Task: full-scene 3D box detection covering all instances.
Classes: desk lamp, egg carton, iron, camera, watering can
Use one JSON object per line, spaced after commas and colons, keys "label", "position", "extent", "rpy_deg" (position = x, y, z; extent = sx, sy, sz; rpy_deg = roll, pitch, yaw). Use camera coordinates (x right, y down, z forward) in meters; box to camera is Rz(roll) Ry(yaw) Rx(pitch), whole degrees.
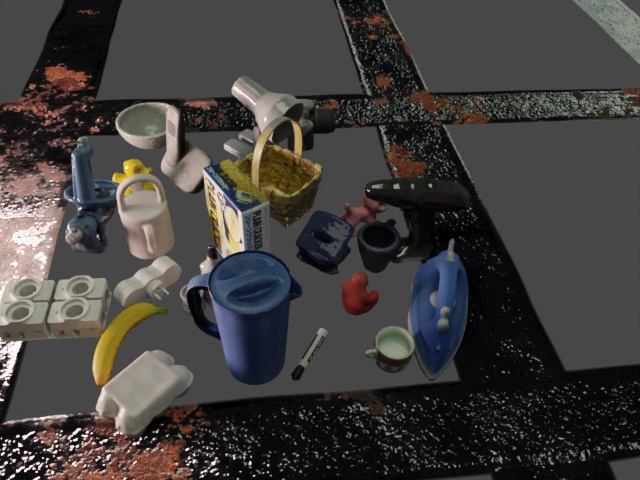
{"label": "desk lamp", "position": [-0.146, -0.291, 1.429], "extent": [0.202, 0.214, 0.118], "rpy_deg": [29, 50, 23]}
{"label": "egg carton", "position": [-0.297, 0.259, 0.976], "extent": [0.107, 0.069, 0.150], "rpy_deg": [29, 50, 23]}
{"label": "iron", "position": [0.235, 0.125, 1.097], "extent": [0.118, 0.141, 0.258], "rpy_deg": [10, 46, 6]}
{"label": "camera", "position": [-0.026, -0.321, 1.546], "extent": [0.137, 0.101, 0.143], "rpy_deg": [-1, 45, -5]}
{"label": "watering can", "position": [-0.372, -0.064, 1.202], "extent": [0.101, 0.194, 0.172], "rpy_deg": [-33, 56, -31]}

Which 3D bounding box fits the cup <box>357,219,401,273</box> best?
{"label": "cup", "position": [0.127, 0.015, 1.230], "extent": [0.091, 0.095, 0.118], "rpy_deg": [24, 49, 19]}

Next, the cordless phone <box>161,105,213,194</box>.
{"label": "cordless phone", "position": [-0.320, -0.215, 1.362], "extent": [0.147, 0.185, 0.094], "rpy_deg": [36, 53, 28]}

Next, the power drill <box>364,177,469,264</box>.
{"label": "power drill", "position": [0.195, -0.048, 1.217], "extent": [0.230, 0.208, 0.075], "rpy_deg": [-7, 46, -11]}

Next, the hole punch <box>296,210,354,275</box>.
{"label": "hole punch", "position": [0.011, 0.004, 1.235], "extent": [0.108, 0.091, 0.101], "rpy_deg": [25, 49, 20]}

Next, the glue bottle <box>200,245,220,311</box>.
{"label": "glue bottle", "position": [-0.200, 0.071, 1.096], "extent": [0.078, 0.173, 0.037], "rpy_deg": [31, 51, 25]}

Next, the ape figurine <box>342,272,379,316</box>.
{"label": "ape figurine", "position": [0.077, 0.101, 1.144], "extent": [0.077, 0.092, 0.076], "rpy_deg": [31, 51, 24]}

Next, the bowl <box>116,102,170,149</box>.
{"label": "bowl", "position": [-0.442, -0.288, 1.502], "extent": [0.167, 0.075, 0.167], "rpy_deg": [2, 45, -2]}

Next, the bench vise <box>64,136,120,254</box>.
{"label": "bench vise", "position": [-0.478, -0.091, 1.203], "extent": [0.121, 0.220, 0.207], "rpy_deg": [-9, 47, -13]}

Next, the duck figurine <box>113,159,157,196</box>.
{"label": "duck figurine", "position": [-0.443, -0.154, 1.362], "extent": [0.104, 0.086, 0.077], "rpy_deg": [5, 45, 1]}

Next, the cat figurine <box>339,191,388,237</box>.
{"label": "cat figurine", "position": [0.107, -0.080, 1.306], "extent": [0.128, 0.118, 0.067], "rpy_deg": [-18, 49, -21]}
